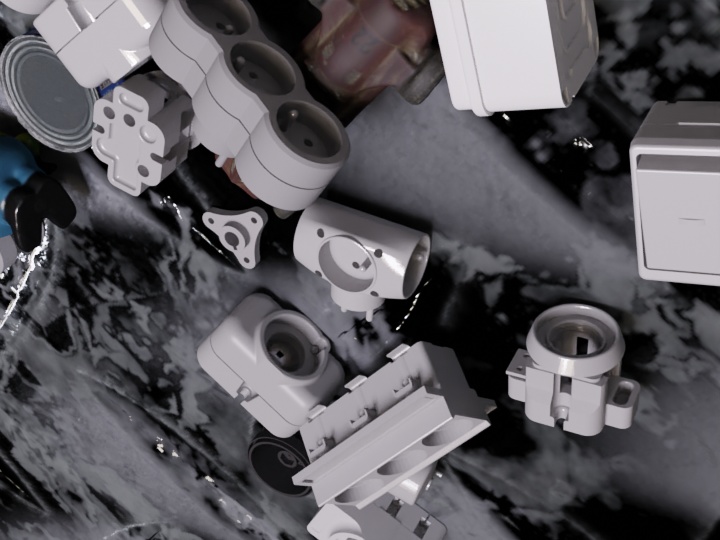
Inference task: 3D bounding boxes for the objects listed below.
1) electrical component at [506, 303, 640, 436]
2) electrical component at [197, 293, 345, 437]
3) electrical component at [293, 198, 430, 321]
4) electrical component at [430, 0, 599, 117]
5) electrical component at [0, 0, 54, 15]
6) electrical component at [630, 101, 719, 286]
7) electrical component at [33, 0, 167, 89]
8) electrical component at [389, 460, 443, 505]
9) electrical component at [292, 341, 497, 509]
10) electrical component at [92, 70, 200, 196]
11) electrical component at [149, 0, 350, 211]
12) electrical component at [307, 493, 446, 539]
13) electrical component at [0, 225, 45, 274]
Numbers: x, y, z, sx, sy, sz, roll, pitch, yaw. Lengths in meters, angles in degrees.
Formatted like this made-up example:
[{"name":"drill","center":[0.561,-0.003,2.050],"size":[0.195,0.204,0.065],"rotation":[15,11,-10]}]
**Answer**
[{"name":"electrical component","center":[0.129,0.058,0.650],"size":[0.078,0.058,0.057],"rotation":[14,131,24]},{"name":"electrical component","center":[-0.062,0.067,0.776],"size":[0.095,0.053,0.059],"rotation":[44,134,-4]},{"name":"electrical component","center":[0.000,0.000,0.695],"size":[0.077,0.044,0.079],"rotation":[20,131,19]},{"name":"electrical component","center":[0.073,-0.140,0.523],"size":[0.057,0.078,0.113],"rotation":[1,123,28]},{"name":"electrical component","center":[-0.202,-0.193,0.671],"size":[0.055,0.055,0.047],"rotation":[51,137,-11]},{"name":"electrical component","center":[0.176,-0.032,0.551],"size":[0.062,0.061,0.096],"rotation":[6,125,29]},{"name":"electrical component","center":[-0.148,-0.156,0.664],"size":[0.095,0.053,0.059],"rotation":[-24,108,41]},{"name":"electrical component","center":[0.021,0.140,0.789],"size":[0.078,0.040,0.040],"rotation":[28,133,12]},{"name":"electrical component","center":[0.019,0.104,0.723],"size":[0.121,0.079,0.063],"rotation":[-38,56,27]},{"name":"electrical component","center":[-0.134,-0.095,0.699],"size":[0.058,0.057,0.078],"rotation":[27,133,12]},{"name":"electrical component","center":[-0.070,-0.088,0.602],"size":[0.138,0.052,0.073],"rotation":[53,133,13]},{"name":"electrical component","center":[0.011,0.203,0.832],"size":[0.089,0.055,0.050],"rotation":[37,134,3]},{"name":"electrical component","center":[-0.283,-0.025,0.844],"size":[0.045,0.055,0.045],"rotation":[17,130,21]}]
